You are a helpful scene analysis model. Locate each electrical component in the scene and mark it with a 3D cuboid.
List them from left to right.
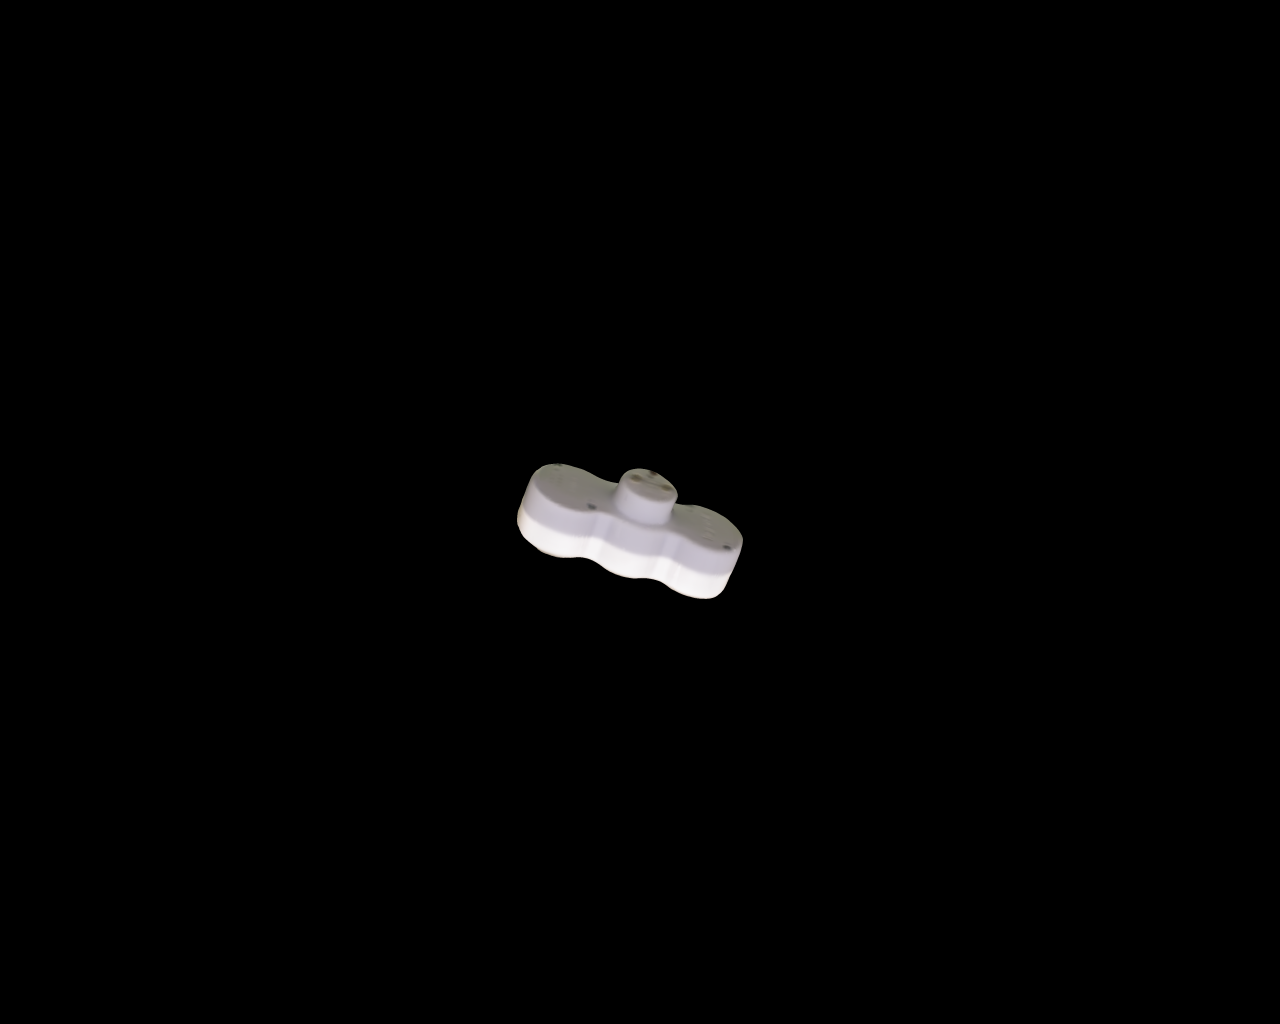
[{"bbox_3d":[0.001,-0.003,0.650,0.138,0.073,0.052,18,29,-10],"label":"electrical component"}]
